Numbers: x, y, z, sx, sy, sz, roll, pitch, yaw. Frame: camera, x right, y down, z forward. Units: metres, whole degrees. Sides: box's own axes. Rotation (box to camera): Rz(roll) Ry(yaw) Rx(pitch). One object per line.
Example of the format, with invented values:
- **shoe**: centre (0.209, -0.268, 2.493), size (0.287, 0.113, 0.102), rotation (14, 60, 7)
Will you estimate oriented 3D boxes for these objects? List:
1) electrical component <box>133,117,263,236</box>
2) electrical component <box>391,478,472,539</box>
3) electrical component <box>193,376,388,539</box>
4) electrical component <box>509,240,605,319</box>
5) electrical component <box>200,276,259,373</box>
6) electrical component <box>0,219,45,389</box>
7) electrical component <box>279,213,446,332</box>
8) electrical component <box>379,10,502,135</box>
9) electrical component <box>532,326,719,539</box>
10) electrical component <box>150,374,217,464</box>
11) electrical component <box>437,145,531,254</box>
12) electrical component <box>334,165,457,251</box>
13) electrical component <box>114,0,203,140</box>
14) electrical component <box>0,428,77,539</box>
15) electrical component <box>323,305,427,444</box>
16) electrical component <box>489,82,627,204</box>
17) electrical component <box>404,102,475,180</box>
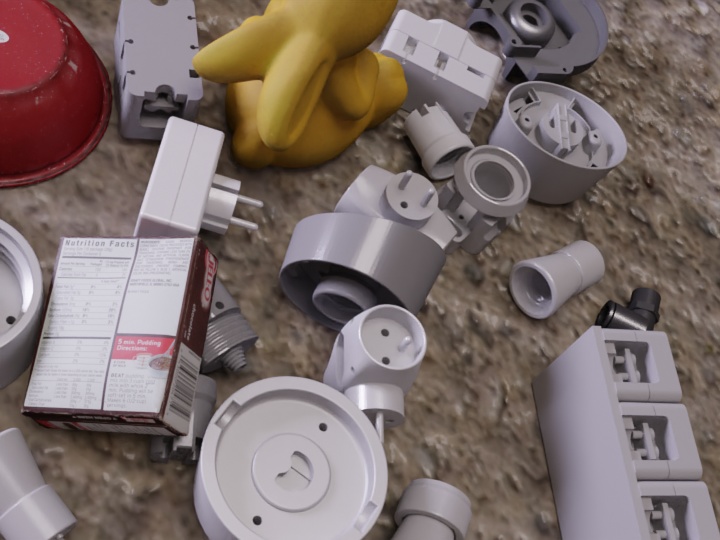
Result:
- **electrical component**: centre (-0.102, -0.046, 0.708), size (0.076, 0.047, 0.083), rotation (17, 56, -11)
- **electrical component**: centre (0.039, 0.159, 0.642), size (0.045, 0.045, 0.055), rotation (27, 55, -4)
- **electrical component**: centre (-0.044, 0.123, 0.621), size (0.108, 0.060, 0.108), rotation (10, 58, -16)
- **electrical component**: centre (0.145, 0.004, 0.777), size (0.065, 0.044, 0.044), rotation (-24, 71, -35)
- **electrical component**: centre (-0.097, 0.029, 0.667), size (0.043, 0.043, 0.081), rotation (-30, 74, -32)
- **electrical component**: centre (-0.234, 0.014, 0.614), size (0.108, 0.060, 0.108), rotation (9, 58, -15)
- **electrical component**: centre (0.000, 0.000, 0.691), size (0.099, 0.099, 0.064), rotation (26, 61, -5)
- **electrical component**: centre (0.058, -0.154, 0.831), size (0.089, 0.050, 0.055), rotation (26, 56, -5)
- **electrical component**: centre (0.169, 0.123, 0.685), size (0.062, 0.089, 0.150), rotation (4, 60, -19)
- **electrical component**: centre (-0.105, 0.088, 0.633), size (0.040, 0.040, 0.046), rotation (7, 65, -17)
- **electrical component**: centre (0.088, -0.053, 0.779), size (0.058, 0.057, 0.078), rotation (44, 56, 8)
- **electrical component**: centre (0.030, -0.041, 0.736), size (0.077, 0.079, 0.043), rotation (39, 59, 4)
- **electrical component**: centre (-0.141, -0.137, 0.742), size (0.050, 0.055, 0.089), rotation (1, 60, -20)
- **electrical component**: centre (-0.184, 0.124, 0.581), size (0.044, 0.044, 0.065), rotation (-35, 82, -33)
- **electrical component**: centre (0.008, 0.073, 0.661), size (0.043, 0.077, 0.079), rotation (8, 59, -16)
- **electrical component**: centre (0.150, -0.101, 0.826), size (0.099, 0.064, 0.099), rotation (9, 58, -15)
- **electrical component**: centre (0.058, -0.097, 0.805), size (0.040, 0.040, 0.046), rotation (-16, 62, -28)
